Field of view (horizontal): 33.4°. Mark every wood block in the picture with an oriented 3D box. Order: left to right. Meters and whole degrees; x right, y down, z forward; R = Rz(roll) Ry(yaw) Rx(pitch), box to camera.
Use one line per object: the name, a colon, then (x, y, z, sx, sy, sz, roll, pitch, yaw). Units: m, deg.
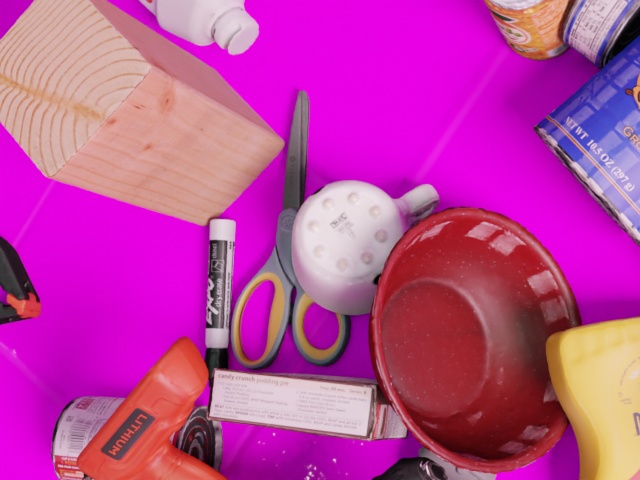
wood block: (-0.116, -0.081, 0.704, 0.090, 0.205, 0.091, -45, 71, 9)

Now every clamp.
clamp: (-0.292, 0.011, 0.846, 0.171, 0.039, 0.120, 15, 92, 15)

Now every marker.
marker: (-0.073, 0.046, 0.771, 0.020, 0.020, 0.121, 0, 83, 20)

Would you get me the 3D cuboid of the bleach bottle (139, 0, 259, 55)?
bleach bottle: (-0.129, -0.238, 0.793, 0.251, 0.067, 0.103, 49, 136, 18)

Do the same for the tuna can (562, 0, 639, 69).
tuna can: (0.191, -0.148, 0.664, 0.034, 0.086, 0.086, 43, 98, 18)

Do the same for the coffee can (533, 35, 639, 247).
coffee can: (0.214, -0.076, 0.637, 0.140, 0.102, 0.103, -42, 71, 11)

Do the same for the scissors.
scissors: (-0.005, 0.001, 0.753, 0.096, 0.016, 0.202, 19, 90, 20)

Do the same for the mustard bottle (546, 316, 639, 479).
mustard bottle: (0.199, 0.142, 0.632, 0.096, 0.058, 0.191, -8, 81, -8)

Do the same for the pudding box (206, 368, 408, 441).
pudding box: (-0.005, 0.108, 0.699, 0.114, 0.090, 0.039, 1, 83, 20)

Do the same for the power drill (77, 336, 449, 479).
power drill: (-0.039, 0.147, 0.642, 0.187, 0.057, 0.185, 42, 114, 0)

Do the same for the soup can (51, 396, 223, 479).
soup can: (-0.128, 0.147, 0.751, 0.102, 0.068, 0.068, 1, 83, 21)

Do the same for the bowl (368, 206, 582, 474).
bowl: (0.087, 0.063, 0.663, 0.055, 0.161, 0.162, -22, 71, 57)
